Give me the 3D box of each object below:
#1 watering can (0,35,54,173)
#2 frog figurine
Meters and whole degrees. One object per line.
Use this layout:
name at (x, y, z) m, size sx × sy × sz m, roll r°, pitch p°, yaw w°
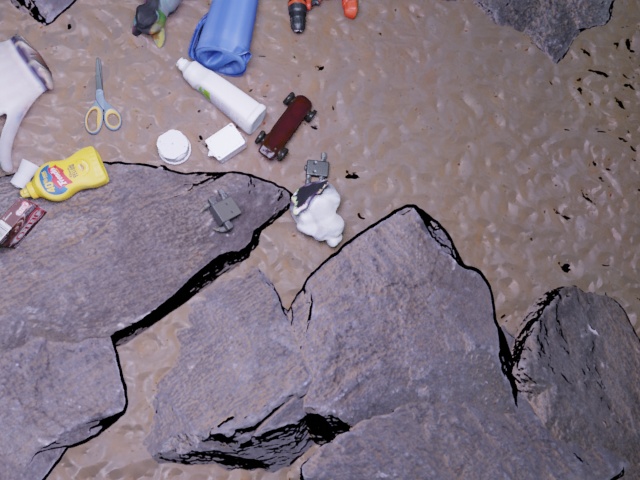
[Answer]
watering can at (-0.738, -0.344, 1.217) m, size 0.226 × 0.103 × 0.349 m, roll -33°, pitch 85°, yaw -13°
frog figurine at (0.004, -0.065, 1.299) m, size 0.139 × 0.123 × 0.157 m, roll -55°, pitch 128°, yaw -21°
